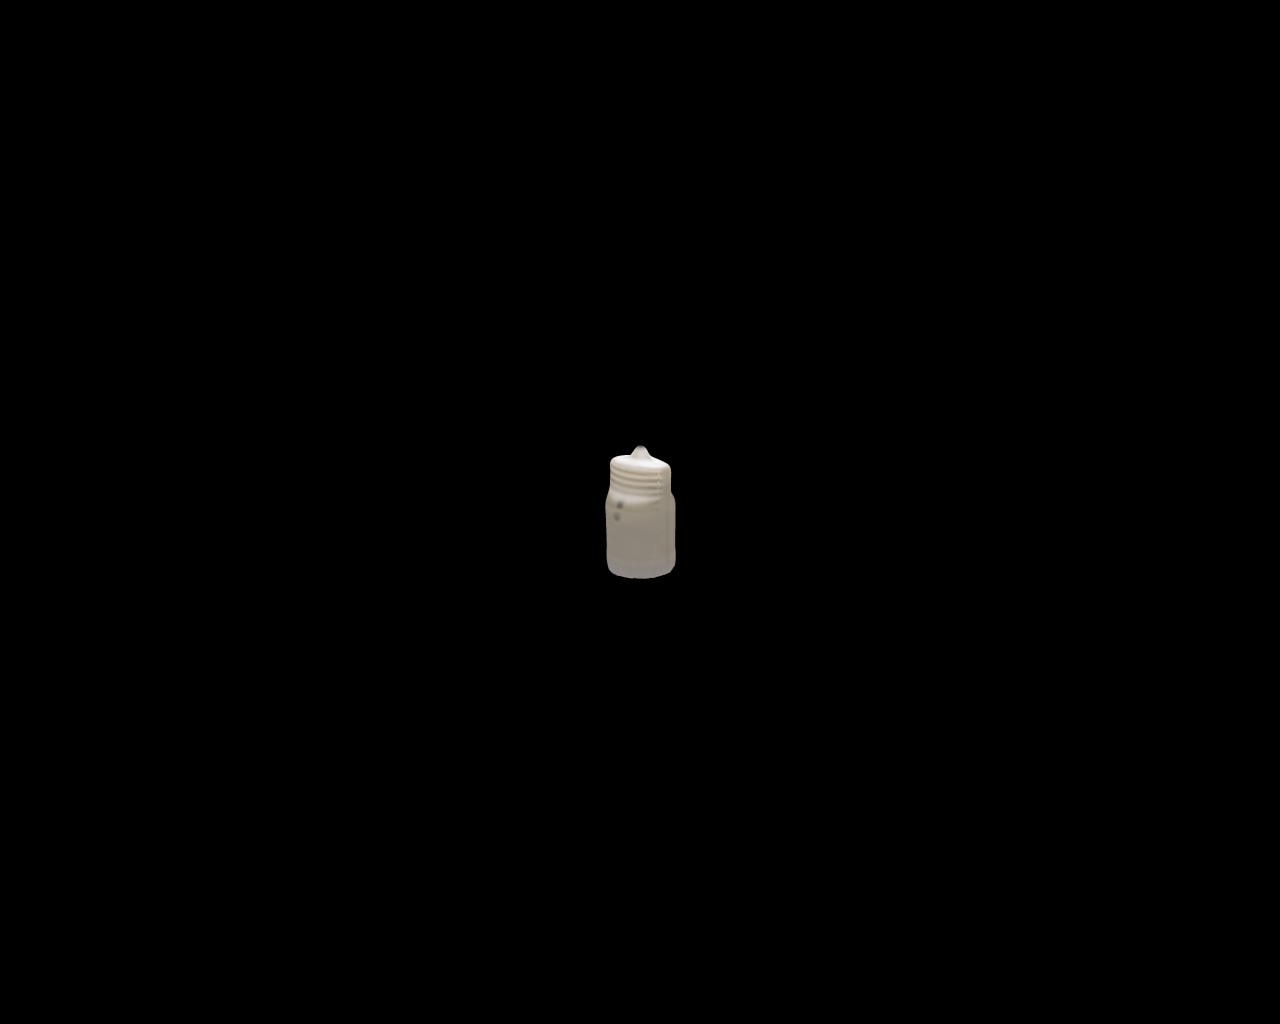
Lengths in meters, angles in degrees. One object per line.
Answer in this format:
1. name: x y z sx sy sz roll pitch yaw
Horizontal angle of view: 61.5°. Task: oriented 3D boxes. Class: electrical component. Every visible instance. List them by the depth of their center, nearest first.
1. electrical component: 0.001 -0.003 0.650 0.043 0.080 0.043 0 17 0
